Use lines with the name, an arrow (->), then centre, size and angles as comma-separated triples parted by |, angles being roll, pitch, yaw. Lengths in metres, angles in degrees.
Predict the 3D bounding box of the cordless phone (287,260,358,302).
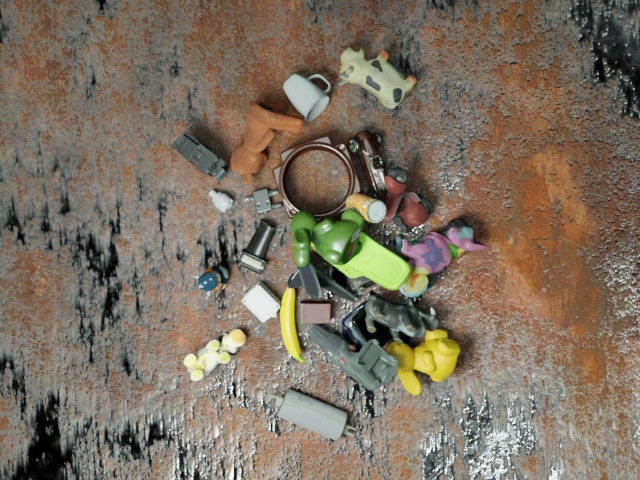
cordless phone -> 0.016, 0.115, 1.335 | 0.184, 0.146, 0.088 | 29, 90, -6

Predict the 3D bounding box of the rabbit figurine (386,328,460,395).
rabbit figurine -> 0.241, 0.297, 1.350 | 0.173, 0.122, 0.162 | 6, 115, -19

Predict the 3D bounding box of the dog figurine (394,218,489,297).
dog figurine -> 0.304, 0.044, 1.348 | 0.219, 0.108, 0.191 | -4, 91, -2

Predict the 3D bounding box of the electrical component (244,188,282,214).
electrical component -> -0.148, -0.099, 1.391 | 0.094, 0.021, 0.063 | -13, 92, 1

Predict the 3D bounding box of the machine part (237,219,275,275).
machine part -> -0.157, 0.016, 1.388 | 0.084, 0.039, 0.138 | 22, 94, 8

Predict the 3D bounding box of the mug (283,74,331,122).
mug -> -0.033, -0.373, 1.353 | 0.107, 0.081, 0.109 | 44, 98, 8

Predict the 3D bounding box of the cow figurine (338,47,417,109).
cow figurine -> 0.131, -0.408, 1.350 | 0.195, 0.085, 0.127 | 41, 86, -1

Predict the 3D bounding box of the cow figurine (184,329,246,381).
cow figurine -> -0.266, 0.290, 1.378 | 0.167, 0.098, 0.068 | -31, 85, -17

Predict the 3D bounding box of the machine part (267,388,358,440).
machine part -> -0.019, 0.445, 1.377 | 0.243, 0.079, 0.079 | 23, 92, 1

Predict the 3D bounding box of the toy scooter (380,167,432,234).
toy scooter -> 0.197, -0.077, 1.322 | 0.183, 0.075, 0.135 | 45, 70, -36

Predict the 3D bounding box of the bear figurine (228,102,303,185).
bear figurine -> -0.145, -0.242, 1.353 | 0.132, 0.120, 0.195 | -4, 125, -39

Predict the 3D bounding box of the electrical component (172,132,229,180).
electrical component -> -0.292, -0.205, 1.345 | 0.134, 0.115, 0.058 | 39, 94, 1

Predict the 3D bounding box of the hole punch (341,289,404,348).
hole punch -> 0.130, 0.215, 1.373 | 0.116, 0.092, 0.142 | -36, 88, -28

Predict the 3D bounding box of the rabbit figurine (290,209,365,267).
rabbit figurine -> -0.003, -0.004, 1.264 | 0.170, 0.121, 0.159 | 25, 52, 24

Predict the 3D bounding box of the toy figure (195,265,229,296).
toy figure -> -0.265, 0.095, 1.332 | 0.064, 0.154, 0.057 | 27, 94, 1

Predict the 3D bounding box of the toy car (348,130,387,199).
toy car -> 0.140, -0.180, 1.353 | 0.089, 0.053, 0.202 | -19, 90, -34

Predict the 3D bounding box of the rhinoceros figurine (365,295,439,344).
rhinoceros figurine -> 0.200, 0.191, 1.320 | 0.190, 0.112, 0.073 | 17, 129, -8

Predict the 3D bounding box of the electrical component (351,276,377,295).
electrical component -> 0.129, 0.104, 1.360 | 0.102, 0.078, 0.045 | -23, 68, -3

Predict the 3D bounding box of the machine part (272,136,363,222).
machine part -> -0.007, -0.148, 1.356 | 0.201, 0.087, 0.201 | -20, 93, 1

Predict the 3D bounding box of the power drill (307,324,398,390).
power drill -> 0.083, 0.284, 1.311 | 0.232, 0.207, 0.086 | 44, 63, -10
